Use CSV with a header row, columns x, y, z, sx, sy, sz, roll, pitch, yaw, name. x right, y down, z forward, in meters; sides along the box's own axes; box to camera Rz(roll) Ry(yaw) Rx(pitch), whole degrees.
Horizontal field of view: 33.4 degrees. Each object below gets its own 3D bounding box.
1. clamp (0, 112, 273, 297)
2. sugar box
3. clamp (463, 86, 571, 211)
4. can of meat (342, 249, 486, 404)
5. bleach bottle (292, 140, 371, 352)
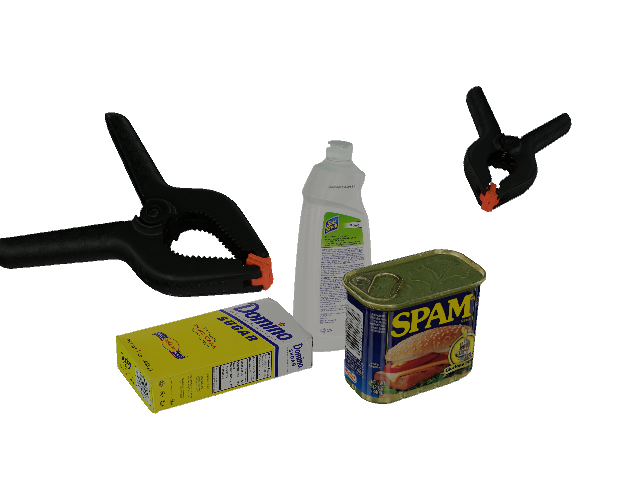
x,y,z,sx,sy,sz,roll,pitch,yaw,name
-0.126,-0.020,0.823,0.210,0.164,0.036,16,-33,15,clamp
-0.105,0.111,1.067,0.176,0.048,0.093,-16,32,-27,sugar box
0.194,-0.104,1.168,0.120,0.039,0.171,21,49,18,clamp
0.066,0.062,0.771,0.101,0.084,0.058,-13,29,-27,can of meat
0.022,0.005,1.285,0.102,0.251,0.068,-5,19,-30,bleach bottle
